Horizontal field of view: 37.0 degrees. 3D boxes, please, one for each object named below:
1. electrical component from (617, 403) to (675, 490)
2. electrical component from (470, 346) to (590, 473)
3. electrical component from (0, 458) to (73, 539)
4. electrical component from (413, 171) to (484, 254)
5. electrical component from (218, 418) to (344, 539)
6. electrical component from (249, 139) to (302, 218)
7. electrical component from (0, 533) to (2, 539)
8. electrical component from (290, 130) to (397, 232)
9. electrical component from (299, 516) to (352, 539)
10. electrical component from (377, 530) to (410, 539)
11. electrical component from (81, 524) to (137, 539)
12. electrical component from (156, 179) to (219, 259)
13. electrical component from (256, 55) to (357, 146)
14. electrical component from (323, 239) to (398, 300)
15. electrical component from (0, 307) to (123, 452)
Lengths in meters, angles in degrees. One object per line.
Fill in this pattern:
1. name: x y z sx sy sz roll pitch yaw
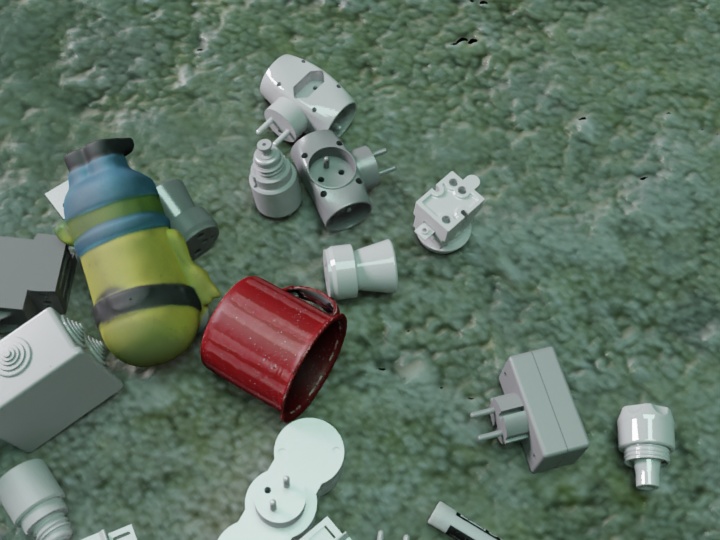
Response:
1. electrical component: 0.221 0.137 0.827 0.043 0.043 0.062 5 65 -1
2. electrical component: 0.124 0.112 0.830 0.076 0.047 0.083 -13 66 -10
3. electrical component: -0.232 0.173 0.780 0.040 0.040 0.078 -33 71 -18
4. electrical component: 0.072 -0.044 0.898 0.048 0.055 0.066 43 69 16
5. electrical component: -0.057 0.168 0.775 0.052 0.073 0.138 26 65 9
6. electrical component: -0.073 -0.078 0.896 0.040 0.078 0.040 -4 53 5
7. electrical component: -0.262 0.215 0.758 0.044 0.044 0.065 -31 75 -17
8. electrical component: -0.008 -0.082 0.918 0.079 0.044 0.077 -21 67 -13
9. electrical component: -0.011 0.208 0.705 0.042 0.063 0.081 -37 71 -18
10. electrical component: 0.019 0.223 0.766 0.138 0.052 0.073 9 64 1
11. electrical component: -0.172 0.248 0.734 0.079 0.063 0.121 -21 67 -13
12. electrical component: -0.149 -0.041 0.888 0.045 0.045 0.055 -35 72 -19
13. electrical component: -0.057 -0.139 0.943 0.077 0.043 0.079 37 67 14
14. electrical component: 0.000 0.000 0.878 0.055 0.045 0.045 -7 65 -7
15. electrical component: -0.236 0.081 0.791 0.100 0.099 0.048 -35 67 -6
